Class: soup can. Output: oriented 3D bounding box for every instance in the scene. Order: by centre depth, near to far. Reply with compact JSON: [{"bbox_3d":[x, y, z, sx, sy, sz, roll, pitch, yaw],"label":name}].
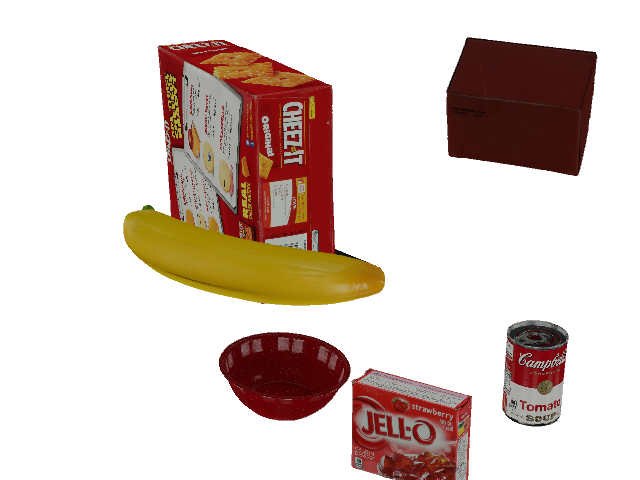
[{"bbox_3d":[0.243,0.151,1.215,0.068,0.102,0.068,0,22,0],"label":"soup can"}]

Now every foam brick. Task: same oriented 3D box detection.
[{"bbox_3d":[0.116,-0.078,0.615,0.078,0.051,0.053,11,-39,18],"label":"foam brick"}]

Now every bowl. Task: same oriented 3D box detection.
[{"bbox_3d":[-0.045,0.174,1.313,0.162,0.055,0.162,3,23,-2],"label":"bowl"}]

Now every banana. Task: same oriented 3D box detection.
[{"bbox_3d":[-0.058,0.008,0.681,0.198,0.037,0.069,17,35,28],"label":"banana"}]

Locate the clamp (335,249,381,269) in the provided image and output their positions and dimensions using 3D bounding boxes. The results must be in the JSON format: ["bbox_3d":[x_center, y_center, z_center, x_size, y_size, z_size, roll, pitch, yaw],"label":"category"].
[{"bbox_3d":[-0.036,0.023,1.128,0.210,0.036,0.164,16,18,-7],"label":"clamp"}]

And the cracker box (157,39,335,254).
[{"bbox_3d":[-0.063,-0.066,0.873,0.072,0.164,0.214,-11,23,-24],"label":"cracker box"}]

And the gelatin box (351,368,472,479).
[{"bbox_3d":[0.066,0.142,0.789,0.089,0.073,0.030,11,21,31],"label":"gelatin box"}]
